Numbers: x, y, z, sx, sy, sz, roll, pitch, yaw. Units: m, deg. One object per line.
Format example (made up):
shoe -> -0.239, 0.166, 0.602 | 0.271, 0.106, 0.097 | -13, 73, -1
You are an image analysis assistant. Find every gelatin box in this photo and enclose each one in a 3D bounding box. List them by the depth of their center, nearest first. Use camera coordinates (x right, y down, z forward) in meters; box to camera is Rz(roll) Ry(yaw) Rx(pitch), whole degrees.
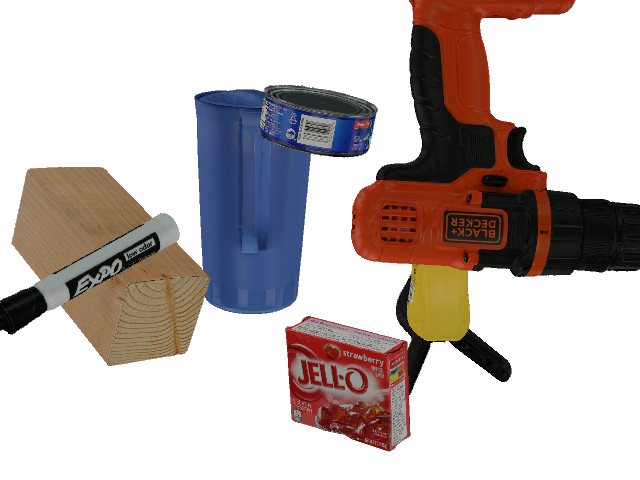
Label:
gelatin box -> 0.018, 0.098, 0.741 | 0.089, 0.073, 0.030 | 11, 23, 36

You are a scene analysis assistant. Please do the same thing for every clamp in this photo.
clamp -> 0.138, 0.096, 1.158 | 0.120, 0.171, 0.039 | 4, -44, -6

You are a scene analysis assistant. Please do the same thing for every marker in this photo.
marker -> -0.129, 0.018, 0.591 | 0.120, 0.020, 0.020 | -32, 21, -37

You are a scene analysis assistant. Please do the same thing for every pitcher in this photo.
pitcher -> -0.075, -0.043, 1.186 | 0.145, 0.243, 0.148 | 15, 20, 39

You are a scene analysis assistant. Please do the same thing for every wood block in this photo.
wood block -> -0.205, 0.018, 1.022 | 0.090, 0.091, 0.206 | -5, 34, -42

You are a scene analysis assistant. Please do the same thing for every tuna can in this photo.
tuna can -> -0.002, -0.090, 0.795 | 0.086, 0.034, 0.086 | 10, 18, -3

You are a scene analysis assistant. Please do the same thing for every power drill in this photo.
power drill -> 0.113, -0.073, 0.621 | 0.184, 0.187, 0.057 | 3, -1, -5

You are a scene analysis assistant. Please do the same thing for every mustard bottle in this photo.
mustard bottle -> 0.110, -0.012, 0.973 | 0.058, 0.192, 0.096 | 0, 18, 2
